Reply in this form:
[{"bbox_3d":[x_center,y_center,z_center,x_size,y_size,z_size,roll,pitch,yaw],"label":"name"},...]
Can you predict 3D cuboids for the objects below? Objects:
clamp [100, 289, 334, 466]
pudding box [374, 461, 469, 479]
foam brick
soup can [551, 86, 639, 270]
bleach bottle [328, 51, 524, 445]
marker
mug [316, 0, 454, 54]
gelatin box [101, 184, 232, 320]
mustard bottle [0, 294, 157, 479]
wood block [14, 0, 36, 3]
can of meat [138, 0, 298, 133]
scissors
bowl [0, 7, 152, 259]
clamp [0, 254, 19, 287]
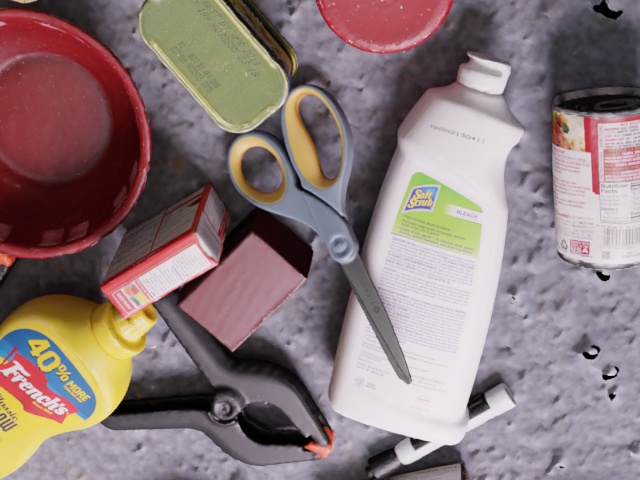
[{"bbox_3d":[-0.075,0.119,0.763,0.171,0.039,0.120,34,114,-2],"label":"clamp"},{"bbox_3d":[0.065,0.220,0.789,0.113,0.039,0.090,-15,108,9],"label":"pudding box"},{"bbox_3d":[-0.050,0.025,0.719,0.051,0.053,0.078,42,106,-11],"label":"foam brick"},{"bbox_3d":[0.182,-0.040,0.673,0.068,0.068,0.102,-4,110,5],"label":"soup can"},{"bbox_3d":[0.081,0.004,0.699,0.102,0.068,0.251,15,108,0],"label":"bleach bottle"},{"bbox_3d":[0.085,0.140,0.770,0.121,0.020,0.020,-32,105,14],"label":"marker"},{"bbox_3d":[0.027,-0.161,0.631,0.117,0.081,0.093,24,110,-5],"label":"mug"},{"bbox_3d":[-0.098,0.006,0.696,0.073,0.089,0.030,-30,110,13],"label":"gelatin box"},{"bbox_3d":[-0.188,0.091,0.735,0.192,0.058,0.096,-30,103,22],"label":"mustard bottle"},{"bbox_3d":[-0.254,-0.212,0.627,0.206,0.090,0.091,15,109,-2],"label":"wood block"},{"bbox_3d":[-0.061,-0.119,0.651,0.057,0.084,0.102,-39,104,12],"label":"can of meat"},{"bbox_3d":[-0.005,0.001,0.690,0.096,0.016,0.202,-12,86,21],"label":"scissors"},{"bbox_3d":[-0.184,-0.072,0.691,0.162,0.055,0.162,1,110,3],"label":"bowl"},{"bbox_3d":[-0.306,0.049,0.752,0.210,0.036,0.164,-12,110,7],"label":"clamp"}]
